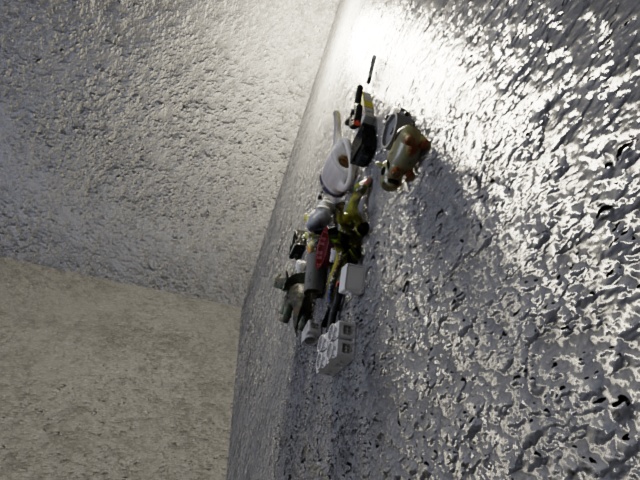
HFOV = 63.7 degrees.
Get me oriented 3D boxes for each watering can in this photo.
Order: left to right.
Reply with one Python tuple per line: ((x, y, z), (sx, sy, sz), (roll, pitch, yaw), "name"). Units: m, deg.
((0.069, -0.310, 1.956), (0.219, 0.104, 0.356), (119, 149, -48), "watering can")

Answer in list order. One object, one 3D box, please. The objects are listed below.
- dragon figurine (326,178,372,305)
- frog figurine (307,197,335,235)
((0.089, -0.010, 1.675), (0.244, 0.122, 0.408), (-45, -27, -81), "dragon figurine")
((0.006, -0.102, 2.020), (0.135, 0.123, 0.162), (83, -177, -68), "frog figurine")
